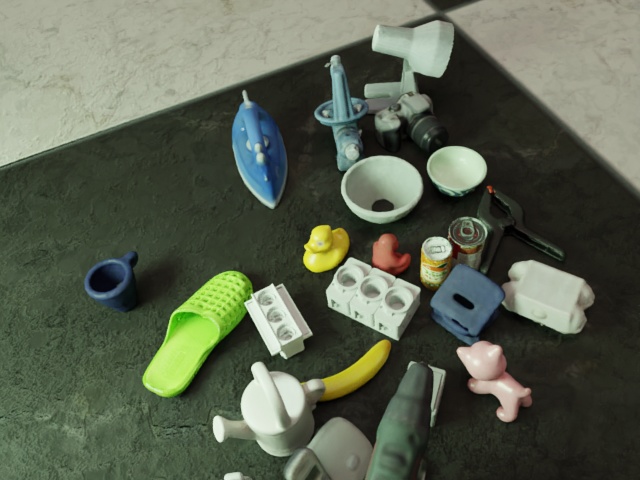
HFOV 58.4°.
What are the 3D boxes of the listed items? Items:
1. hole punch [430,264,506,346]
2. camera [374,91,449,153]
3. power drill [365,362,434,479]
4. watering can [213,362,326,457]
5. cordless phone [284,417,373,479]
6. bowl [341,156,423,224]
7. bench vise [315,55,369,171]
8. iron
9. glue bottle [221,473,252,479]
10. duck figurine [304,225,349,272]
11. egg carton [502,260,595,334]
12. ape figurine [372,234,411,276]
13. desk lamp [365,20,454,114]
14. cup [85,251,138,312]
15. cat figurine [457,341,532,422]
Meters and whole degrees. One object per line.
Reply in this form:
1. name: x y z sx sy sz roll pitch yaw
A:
1. hole punch: 0.259 0.114 1.007 0.108 0.091 0.101 35 65 28
2. camera: 0.213 -0.258 1.286 0.143 0.101 0.136 -27 55 -13
3. power drill: 0.110 0.310 0.805 0.075 0.209 0.230 13 56 17
4. watering can: -0.075 0.259 0.875 0.100 0.194 0.173 34 64 28
5. cordless phone: 0.008 0.319 0.826 0.094 0.185 0.148 23 60 23
6. bowl: 0.129 -0.092 1.188 0.167 0.075 0.167 -3 53 5
7. bench vise: 0.063 -0.274 1.242 0.121 0.220 0.207 -25 54 -11
8. iron: -0.135 -0.207 1.265 0.118 0.142 0.258 -15 53 -4
9. glue bottle: -0.118 0.367 0.813 0.037 0.173 0.078 -10 53 0
10. duck figurine: 0.010 0.004 1.124 0.105 0.086 0.077 -38 58 -20
11. egg carton: 0.399 0.101 1.013 0.150 0.069 0.107 22 59 22
12. ape figurine: 0.131 0.023 1.090 0.076 0.092 0.077 -33 56 -17
13. desk lamp: 0.200 -0.402 1.325 0.203 0.214 0.118 -2 53 6
14. cup: -0.383 0.085 1.106 0.091 0.095 0.118 22 59 22
15. cat figurine: 0.280 0.213 0.913 0.067 0.118 0.127 -38 58 -20
